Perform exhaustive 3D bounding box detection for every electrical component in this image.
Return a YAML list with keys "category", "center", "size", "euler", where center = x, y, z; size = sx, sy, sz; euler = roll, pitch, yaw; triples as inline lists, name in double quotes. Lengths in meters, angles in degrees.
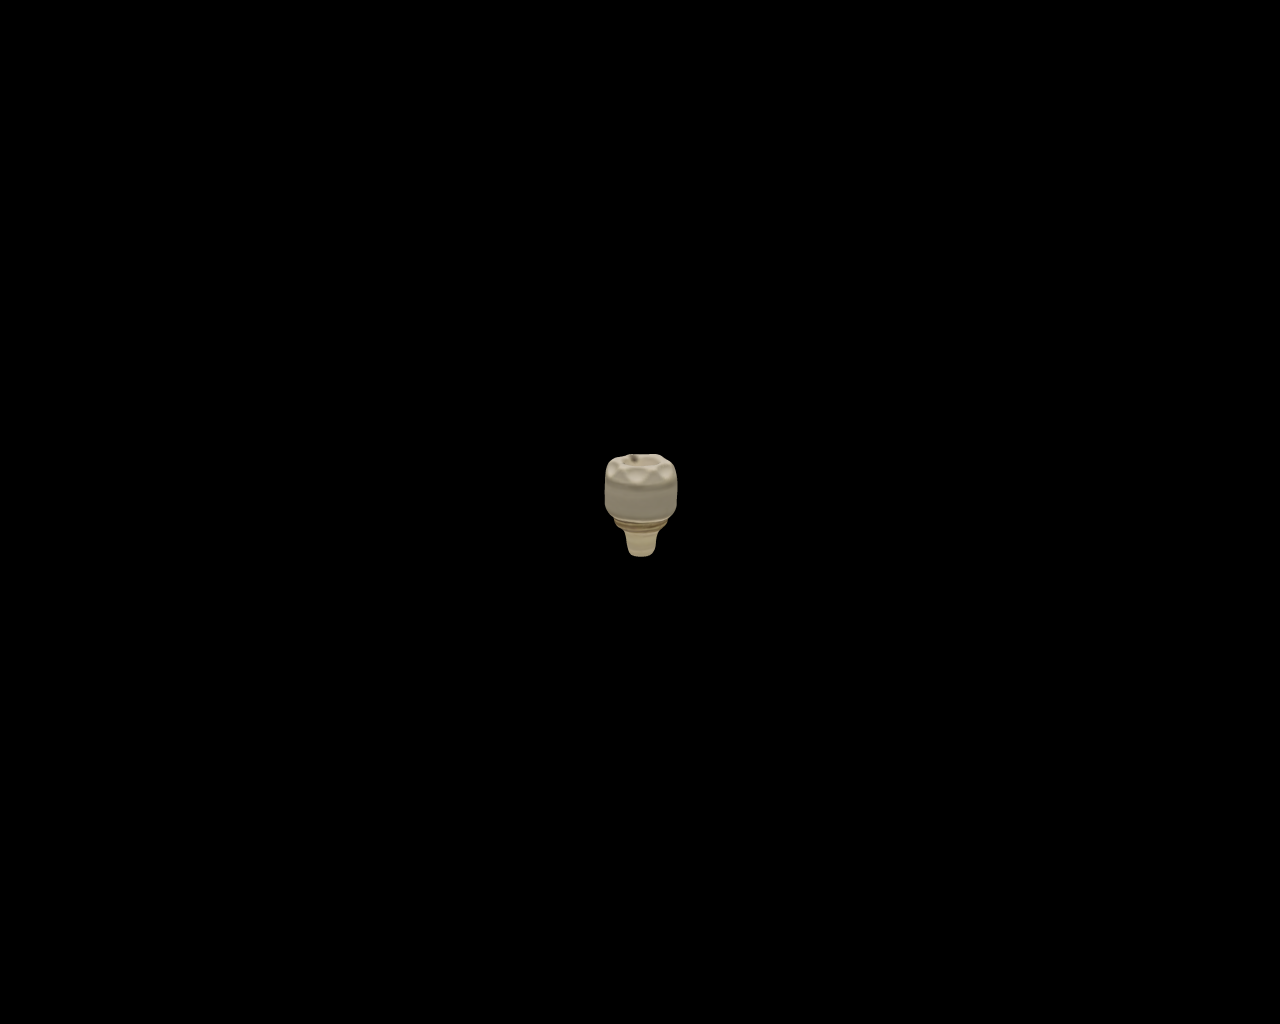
- category: "electrical component"
  center: [0.001, -0.003, 0.650]
  size: [0.043, 0.062, 0.043]
  euler: [0, 18, 0]
